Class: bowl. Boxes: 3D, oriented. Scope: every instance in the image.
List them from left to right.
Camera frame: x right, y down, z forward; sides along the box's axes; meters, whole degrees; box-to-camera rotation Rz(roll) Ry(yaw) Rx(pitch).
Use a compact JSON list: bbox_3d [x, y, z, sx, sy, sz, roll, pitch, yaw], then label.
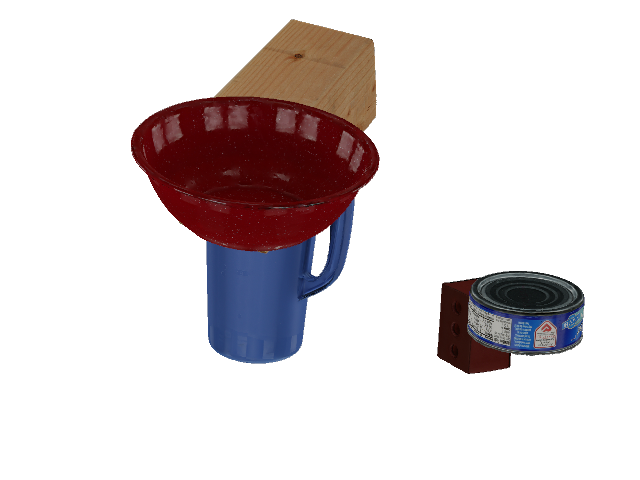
[{"bbox_3d":[-0.044,-0.039,0.705,0.162,0.055,0.162,4,30,-3],"label":"bowl"}]

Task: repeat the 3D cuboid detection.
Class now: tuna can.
[{"bbox_3d":[0.153,0.052,0.795,0.086,0.034,0.086,0,20,0],"label":"tuna can"}]

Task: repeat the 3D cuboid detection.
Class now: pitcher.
[{"bbox_3d":[-0.057,0.010,1.172,0.144,0.243,0.149,-3,20,-19],"label":"pitcher"}]

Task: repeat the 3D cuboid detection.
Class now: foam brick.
[{"bbox_3d":[0.148,0.080,1.014,0.051,0.078,0.053,-8,18,-30],"label":"foam brick"}]

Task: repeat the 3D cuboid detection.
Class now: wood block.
[{"bbox_3d":[-0.036,-0.096,0.932,0.091,0.090,0.205,19,48,22],"label":"wood block"}]
